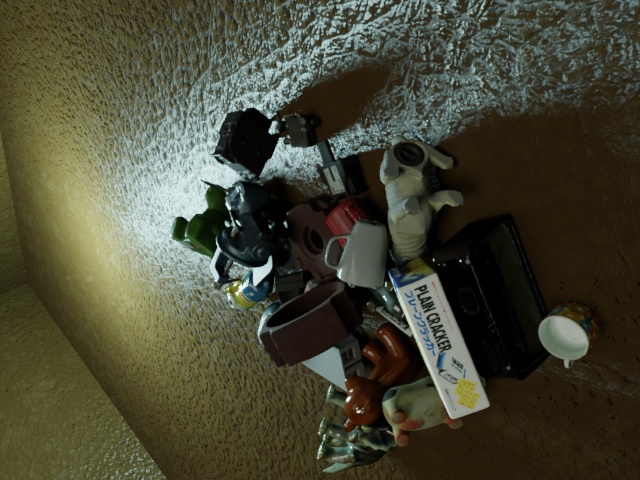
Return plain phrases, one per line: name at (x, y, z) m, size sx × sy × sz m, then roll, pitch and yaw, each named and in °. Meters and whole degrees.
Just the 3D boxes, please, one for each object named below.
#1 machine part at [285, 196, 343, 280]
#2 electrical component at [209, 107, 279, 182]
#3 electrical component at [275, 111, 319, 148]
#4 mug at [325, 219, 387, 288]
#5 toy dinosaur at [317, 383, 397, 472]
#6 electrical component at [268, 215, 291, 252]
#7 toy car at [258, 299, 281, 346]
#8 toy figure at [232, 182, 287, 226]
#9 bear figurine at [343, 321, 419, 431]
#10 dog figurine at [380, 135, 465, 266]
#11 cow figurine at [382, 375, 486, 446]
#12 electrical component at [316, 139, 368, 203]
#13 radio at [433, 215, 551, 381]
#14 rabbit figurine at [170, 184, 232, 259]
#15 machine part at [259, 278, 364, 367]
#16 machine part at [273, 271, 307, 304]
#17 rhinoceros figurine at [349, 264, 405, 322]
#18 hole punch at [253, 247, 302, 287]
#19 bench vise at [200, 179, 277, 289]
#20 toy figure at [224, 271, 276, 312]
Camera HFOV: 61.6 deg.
machine part at (-0.002, -0.003, 1.126) m, size 0.180 × 0.056 × 0.179 m, roll 24°, pitch 126°, yaw 38°
electrical component at (-0.152, -0.204, 1.117) m, size 0.058 × 0.114 × 0.134 m, roll 7°, pitch 72°, yaw 44°
electrical component at (-0.047, -0.219, 1.062) m, size 0.102 × 0.045 × 0.078 m, roll 17°, pitch 122°, yaw 42°
mug at (0.068, 0.017, 0.928) m, size 0.110 × 0.081 × 0.107 m, roll 14°, pitch 100°, yaw 3°
toy dinosaur at (0.097, 0.446, 1.219) m, size 0.192 × 0.131 × 0.404 m, roll 12°, pitch 139°, yaw 11°
electrical component at (-0.093, -0.007, 1.159) m, size 0.094 × 0.021 × 0.063 m, roll 56°, pitch 135°, yaw 30°
toy car at (-0.100, 0.235, 1.330) m, size 0.109 × 0.103 × 0.161 m, roll -36°, pitch 81°, yaw 51°
toy figure at (-0.144, -0.084, 1.231) m, size 0.155 × 0.064 × 0.057 m, roll 36°, pitch 147°, yaw 28°
bear figurine at (0.100, 0.271, 1.056) m, size 0.132 × 0.196 × 0.120 m, roll 48°, pitch 142°, yaw 20°
dog figurine at (0.145, -0.061, 0.912) m, size 0.190 × 0.121 × 0.172 m, roll 106°, pitch 160°, yaw -61°
cow figurine at (0.205, 0.277, 0.964) m, size 0.127 × 0.195 × 0.085 m, roll -120°, pitch 13°, yaw -68°
electrical component at (0.035, -0.134, 1.017) m, size 0.075 × 0.048 × 0.119 m, roll -18°, pitch 97°, yaw 50°
radio at (0.268, 0.090, 0.820) m, size 0.073 × 0.131 × 0.229 m, roll -17°, pitch 98°, yaw 52°
rabbit figurine at (-0.257, -0.050, 1.323) m, size 0.159 × 0.170 × 0.121 m, roll 34°, pitch 157°, yaw -32°
machine part at (-0.014, 0.164, 1.094) m, size 0.087 × 0.201 × 0.201 m, roll 62°, pitch -175°, yaw -7°
machine part at (-0.069, 0.115, 1.238) m, size 0.138 × 0.084 × 0.039 m, roll 96°, pitch 154°, yaw -57°
rhinoceros figurine at (0.139, 0.103, 0.992) m, size 0.191 × 0.112 × 0.073 m, roll 44°, pitch 110°, yaw 40°
hole punch at (-0.098, 0.044, 1.249) m, size 0.142 × 0.092 × 0.116 m, roll -45°, pitch 46°, yaw 52°
bench vise at (-0.184, -0.002, 1.159) m, size 0.224 × 0.129 × 0.240 m, roll 49°, pitch 121°, yaw 31°
toy figure at (-0.167, 0.125, 1.361) m, size 0.180 × 0.089 × 0.082 m, roll -41°, pitch 73°, yaw 41°
